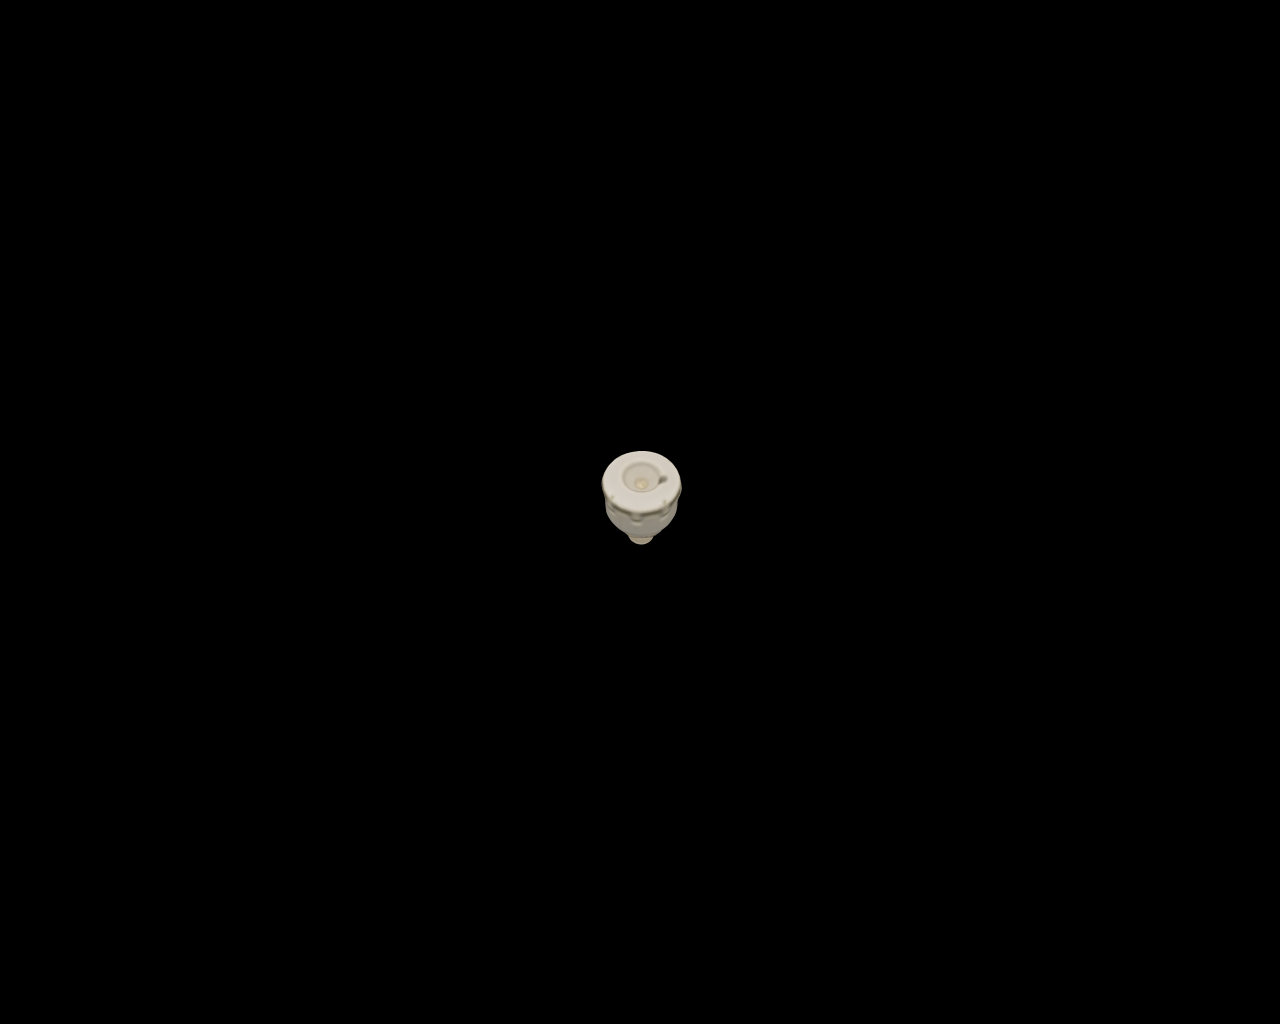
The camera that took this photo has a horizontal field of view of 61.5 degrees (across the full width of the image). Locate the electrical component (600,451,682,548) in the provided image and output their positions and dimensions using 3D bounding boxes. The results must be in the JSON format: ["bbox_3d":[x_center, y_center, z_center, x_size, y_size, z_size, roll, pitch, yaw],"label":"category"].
[{"bbox_3d":[0.001,-0.003,0.650,0.048,0.048,0.062,0,-37,0],"label":"electrical component"}]
